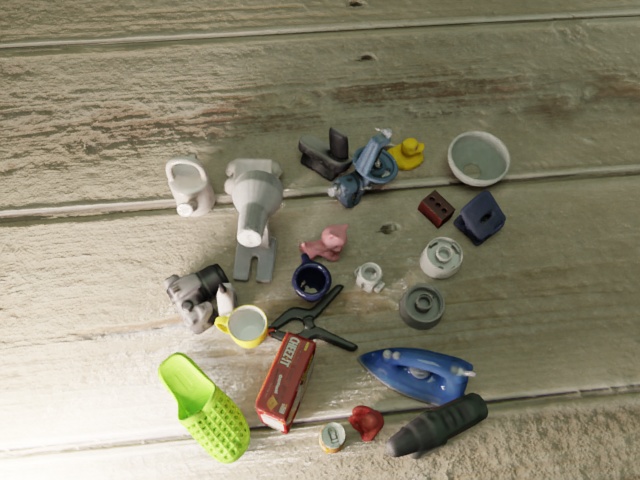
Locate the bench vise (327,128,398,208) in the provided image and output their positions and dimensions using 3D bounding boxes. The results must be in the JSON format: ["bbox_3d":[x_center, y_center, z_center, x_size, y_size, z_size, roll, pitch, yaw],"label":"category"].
[{"bbox_3d":[0.120,-0.174,1.428,0.121,0.220,0.208,34,68,14],"label":"bench vise"}]

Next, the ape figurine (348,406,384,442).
[{"bbox_3d":[0.103,0.391,1.230,0.076,0.092,0.078,-2,65,-3],"label":"ape figurine"}]

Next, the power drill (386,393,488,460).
[{"bbox_3d":[0.225,0.391,1.170,0.230,0.208,0.075,-24,67,-12],"label":"power drill"}]

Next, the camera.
[{"bbox_3d":[-0.277,0.123,1.338,0.137,0.101,0.143,-31,69,-15],"label":"camera"}]

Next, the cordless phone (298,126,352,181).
[{"bbox_3d":[0.015,-0.252,1.480,0.147,0.185,0.094,29,67,11],"label":"cordless phone"}]

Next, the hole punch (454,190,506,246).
[{"bbox_3d":[0.413,-0.057,1.454,0.109,0.091,0.101,-37,71,-17],"label":"hole punch"}]

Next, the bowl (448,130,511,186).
[{"bbox_3d":[0.418,-0.206,1.534,0.167,0.075,0.167,1,65,-2],"label":"bowl"}]

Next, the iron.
[{"bbox_3d":[0.213,0.280,1.260,0.258,0.141,0.119,14,65,4],"label":"iron"}]

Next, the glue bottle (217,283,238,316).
[{"bbox_3d":[-0.212,0.132,1.296,0.037,0.173,0.078,0,65,-2],"label":"glue bottle"}]

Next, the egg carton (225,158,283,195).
[{"bbox_3d":[-0.172,-0.159,1.493,0.150,0.069,0.107,0,65,-2],"label":"egg carton"}]

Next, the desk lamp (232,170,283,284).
[{"bbox_3d":[-0.151,-0.030,1.353,0.118,0.213,0.203,4,64,0],"label":"desk lamp"}]

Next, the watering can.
[{"bbox_3d":[-0.319,-0.138,1.409,0.101,0.194,0.172,-20,67,-11],"label":"watering can"}]

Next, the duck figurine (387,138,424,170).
[{"bbox_3d":[0.231,-0.240,1.537,0.104,0.086,0.077,-2,65,-3],"label":"duck figurine"}]

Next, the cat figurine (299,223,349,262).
[{"bbox_3d":[0.013,0.005,1.396,0.128,0.118,0.067,-12,66,-8],"label":"cat figurine"}]

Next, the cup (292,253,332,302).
[{"bbox_3d":[-0.024,0.098,1.363,0.092,0.095,0.117,-15,66,-9],"label":"cup"}]
